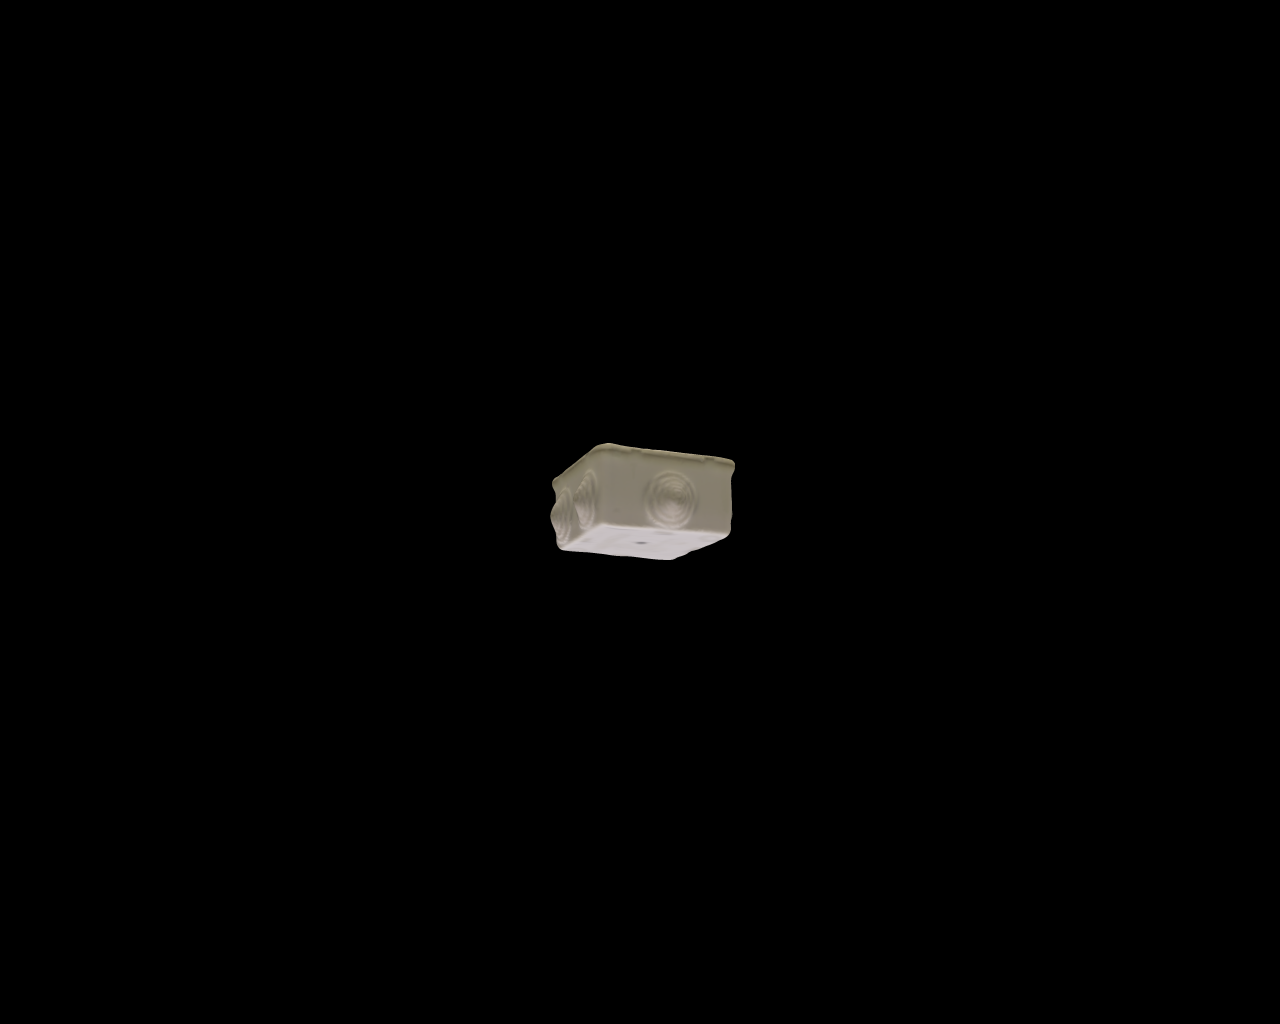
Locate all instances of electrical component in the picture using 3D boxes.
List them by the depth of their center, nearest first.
[{"bbox_3d":[0.001,-0.003,0.650,0.100,0.048,0.099,6,-15,-23],"label":"electrical component"}]
